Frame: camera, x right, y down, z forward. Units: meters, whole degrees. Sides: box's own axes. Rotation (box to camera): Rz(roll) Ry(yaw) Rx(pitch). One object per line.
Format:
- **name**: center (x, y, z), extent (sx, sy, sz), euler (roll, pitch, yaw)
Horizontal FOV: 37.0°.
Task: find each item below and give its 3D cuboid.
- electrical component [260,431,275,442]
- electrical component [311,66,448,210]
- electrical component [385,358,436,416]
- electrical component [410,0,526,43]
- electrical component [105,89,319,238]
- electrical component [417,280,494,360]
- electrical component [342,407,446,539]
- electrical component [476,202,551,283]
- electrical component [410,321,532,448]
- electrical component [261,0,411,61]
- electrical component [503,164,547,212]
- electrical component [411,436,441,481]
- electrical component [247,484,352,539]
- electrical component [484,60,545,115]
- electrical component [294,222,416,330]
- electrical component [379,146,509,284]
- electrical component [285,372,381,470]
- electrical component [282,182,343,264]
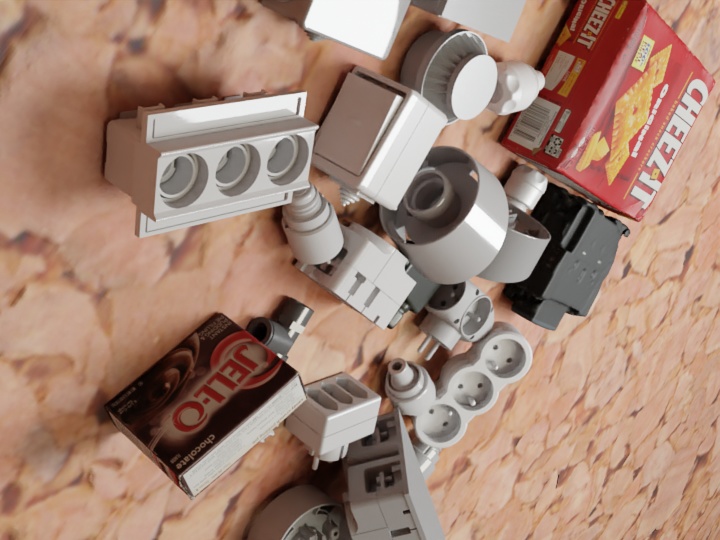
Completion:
- **electrical component**: center (-0.090, 0.115, 0.843), extent (0.040, 0.040, 0.046), euler (-58, 149, -1)
- **electrical component**: center (0.006, -0.092, 0.785), extent (0.061, 0.062, 0.096), euler (26, 94, -54)
- **electrical component**: center (0.043, 0.104, 0.986), extent (0.043, 0.043, 0.062), euler (-47, 141, -15)
- **electrical component**: center (0.089, -0.251, 0.765), extent (0.089, 0.062, 0.150), euler (4, 112, -51)
- **electrical component**: center (-0.094, -0.074, 0.679), extent (0.121, 0.063, 0.078), euler (-17, 128, -42)
- **electrical component**: center (0.080, 0.047, 0.987), extent (0.079, 0.044, 0.077), euler (-54, 144, -6)
- **electrical component**: center (0.034, 0.234, 0.989), extent (0.060, 0.105, 0.186), euler (-15, 125, 7)
- **electrical component**: center (0.113, -0.035, 0.922), extent (0.099, 0.099, 0.064), euler (-14, 132, -44)
- **electrical component**: center (0.103, 0.105, 1.044), extent (0.052, 0.073, 0.138), euler (43, 96, -12)
- **electrical component**: center (-0.009, -0.195, 0.703), extent (0.100, 0.048, 0.099), euler (8, 109, -52)
- **electrical component**: center (0.145, -0.065, 0.990), extent (0.061, 0.035, 0.035), euler (-58, 144, 4)
- **electrical component**: center (0.059, 0.184, 1.065), extent (0.078, 0.040, 0.040), euler (-48, 143, -14)
- **electrical component**: center (-0.051, 0.244, 0.959), extent (0.099, 0.064, 0.099), euler (-28, 135, -32)
- **electrical component**: center (0.130, -0.154, 0.900), extent (0.062, 0.043, 0.043), euler (-20, 129, -42)
- **electrical component**: center (0.000, 0.000, 0.854), extent (0.055, 0.050, 0.089), euler (-55, 144, -4)
- **electrical component**: center (0.066, -0.046, 0.859), extent (0.099, 0.099, 0.064), euler (-55, 138, -4)
- **electrical component**: center (-0.026, 0.138, 0.926), extent (0.066, 0.047, 0.076), euler (-15, 126, -43)
- **electrical component**: center (-0.038, -0.039, 0.789), extent (0.040, 0.040, 0.078), euler (-42, 140, -21)
